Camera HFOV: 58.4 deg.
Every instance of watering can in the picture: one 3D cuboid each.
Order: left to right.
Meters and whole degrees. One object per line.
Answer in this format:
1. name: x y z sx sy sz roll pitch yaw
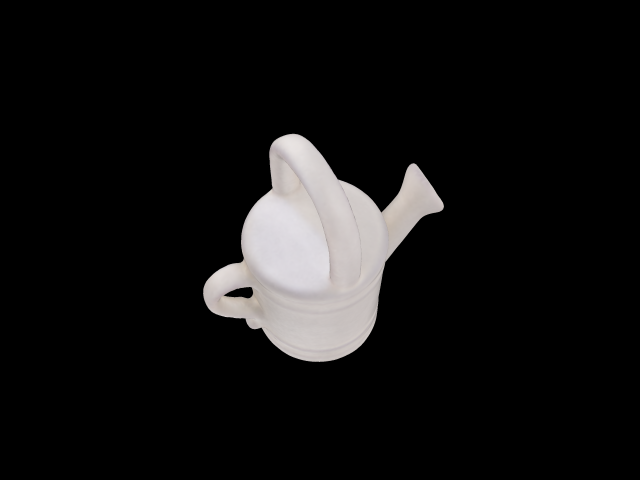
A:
1. watering can: 0.003 0.000 0.401 0.100 0.194 0.173 37 65 21
